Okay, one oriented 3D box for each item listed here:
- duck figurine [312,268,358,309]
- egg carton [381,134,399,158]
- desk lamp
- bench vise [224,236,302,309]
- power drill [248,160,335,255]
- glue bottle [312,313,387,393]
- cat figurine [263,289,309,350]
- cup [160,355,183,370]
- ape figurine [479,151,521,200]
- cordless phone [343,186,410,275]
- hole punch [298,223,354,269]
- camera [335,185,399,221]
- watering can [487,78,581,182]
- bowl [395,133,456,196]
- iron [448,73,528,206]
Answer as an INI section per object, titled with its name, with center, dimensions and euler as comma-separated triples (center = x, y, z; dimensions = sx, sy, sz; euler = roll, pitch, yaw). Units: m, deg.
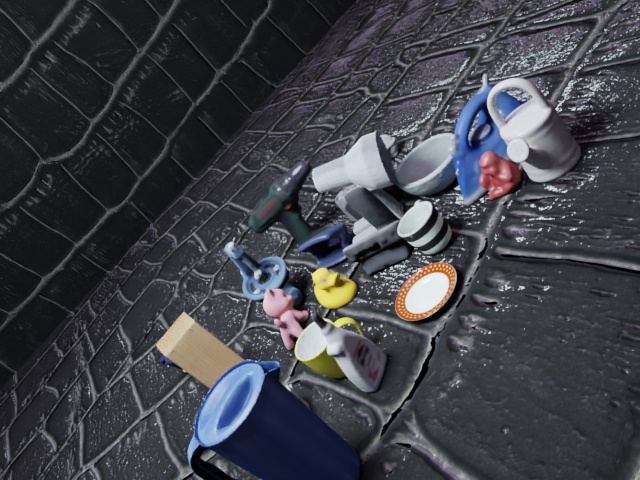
[duck figurine]
center = 0.018, 0.095, 1.223
dimensions = 0.104, 0.086, 0.077
euler = -14, 39, 48
[egg carton]
center = 0.140, -0.220, 1.546
dimensions = 0.150, 0.069, 0.107
euler = -51, 25, -13
[desk lamp]
center = 0.098, -0.110, 1.265
dimensions = 0.203, 0.214, 0.118
euler = -32, 28, 26
[bench vise]
center = -0.164, 0.083, 1.362
dimensions = 0.206, 0.220, 0.121
euler = -13, 39, 49
[power drill]
center = -0.058, -0.069, 1.448
dimensions = 0.229, 0.209, 0.075
euler = -35, 26, 20
[glue bottle]
center = 0.043, 0.177, 0.951
dimensions = 0.037, 0.173, 0.078
euler = -22, 33, 40
[cat figurine]
center = -0.083, 0.158, 1.245
dimensions = 0.067, 0.118, 0.127
euler = -38, 25, 14
[cup]
center = -0.337, 0.301, 1.442
dimensions = 0.117, 0.095, 0.091
euler = -35, 27, 21
[ape figurine]
center = 0.332, -0.129, 1.078
dimensions = 0.076, 0.092, 0.077
euler = -44, 25, 1
[cordless phone]
center = 0.093, -0.029, 1.180
dimensions = 0.147, 0.185, 0.094
euler = -31, 28, 28
[hole punch]
center = 0.013, 0.005, 1.366
dimensions = 0.108, 0.091, 0.101
euler = -27, 30, 34
[camera]
center = 0.117, -0.125, 1.394
dimensions = 0.143, 0.101, 0.136
euler = -49, 25, -10
[watering can]
center = 0.369, -0.198, 1.005
dimensions = 0.100, 0.194, 0.173
euler = -33, 27, 25
[bowl]
center = 0.251, -0.153, 1.263
dimensions = 0.167, 0.075, 0.167
euler = -35, 26, 21
[iron]
center = 0.322, -0.209, 1.159
dimensions = 0.118, 0.142, 0.259
euler = -2, 48, 56
